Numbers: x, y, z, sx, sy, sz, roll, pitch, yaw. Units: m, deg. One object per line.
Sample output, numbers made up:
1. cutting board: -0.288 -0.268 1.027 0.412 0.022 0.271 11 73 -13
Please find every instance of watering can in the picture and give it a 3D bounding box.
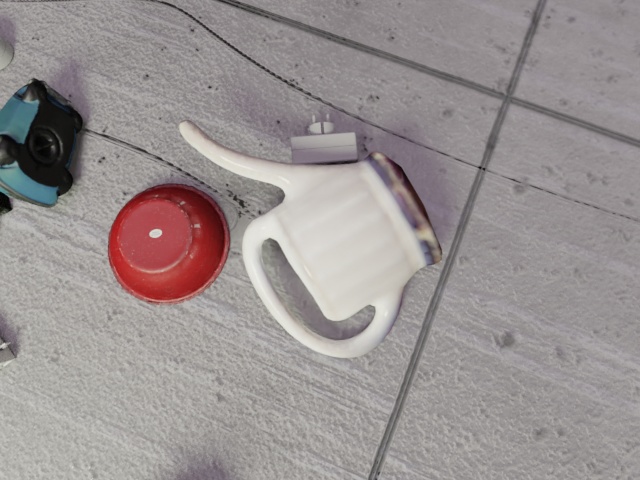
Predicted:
1. watering can: 0.002 -0.031 0.608 0.225 0.346 0.104 -31 6 -3
